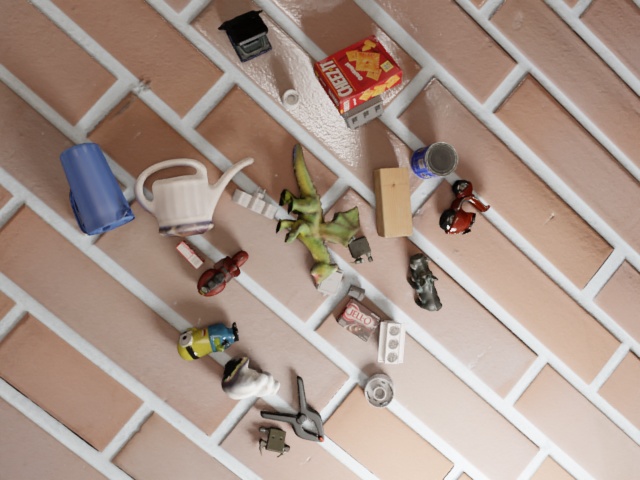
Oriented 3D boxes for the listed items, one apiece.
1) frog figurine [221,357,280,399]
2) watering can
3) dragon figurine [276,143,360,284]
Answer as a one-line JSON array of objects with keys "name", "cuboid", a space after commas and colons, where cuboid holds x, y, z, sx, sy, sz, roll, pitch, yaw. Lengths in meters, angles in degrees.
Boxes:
[{"name": "frog figurine", "cuboid": [-0.204, 0.426, 1.510, 0.135, 0.125, 0.158, -37, 108, 27]}, {"name": "watering can", "cuboid": [-0.352, -0.127, 1.483, 0.348, 0.104, 0.224, -8, 93, -8]}, {"name": "dragon figurine", "cuboid": [0.005, -0.078, 1.541, 0.242, 0.121, 0.415, 13, 76, -18]}]
